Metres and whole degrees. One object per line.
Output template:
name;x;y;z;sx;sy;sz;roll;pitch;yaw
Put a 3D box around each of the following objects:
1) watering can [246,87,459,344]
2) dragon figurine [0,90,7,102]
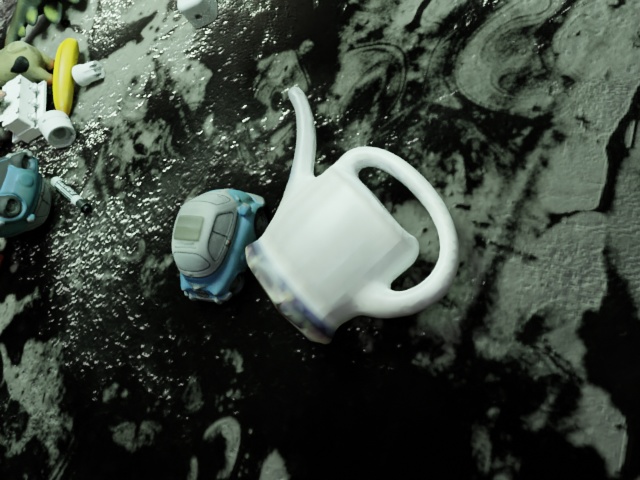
watering can;0.002;-0.031;0.615;0.353;0.224;0.102;49;3;33
dragon figurine;-0.751;-0.158;1.036;0.405;0.249;0.121;-36;-52;25
